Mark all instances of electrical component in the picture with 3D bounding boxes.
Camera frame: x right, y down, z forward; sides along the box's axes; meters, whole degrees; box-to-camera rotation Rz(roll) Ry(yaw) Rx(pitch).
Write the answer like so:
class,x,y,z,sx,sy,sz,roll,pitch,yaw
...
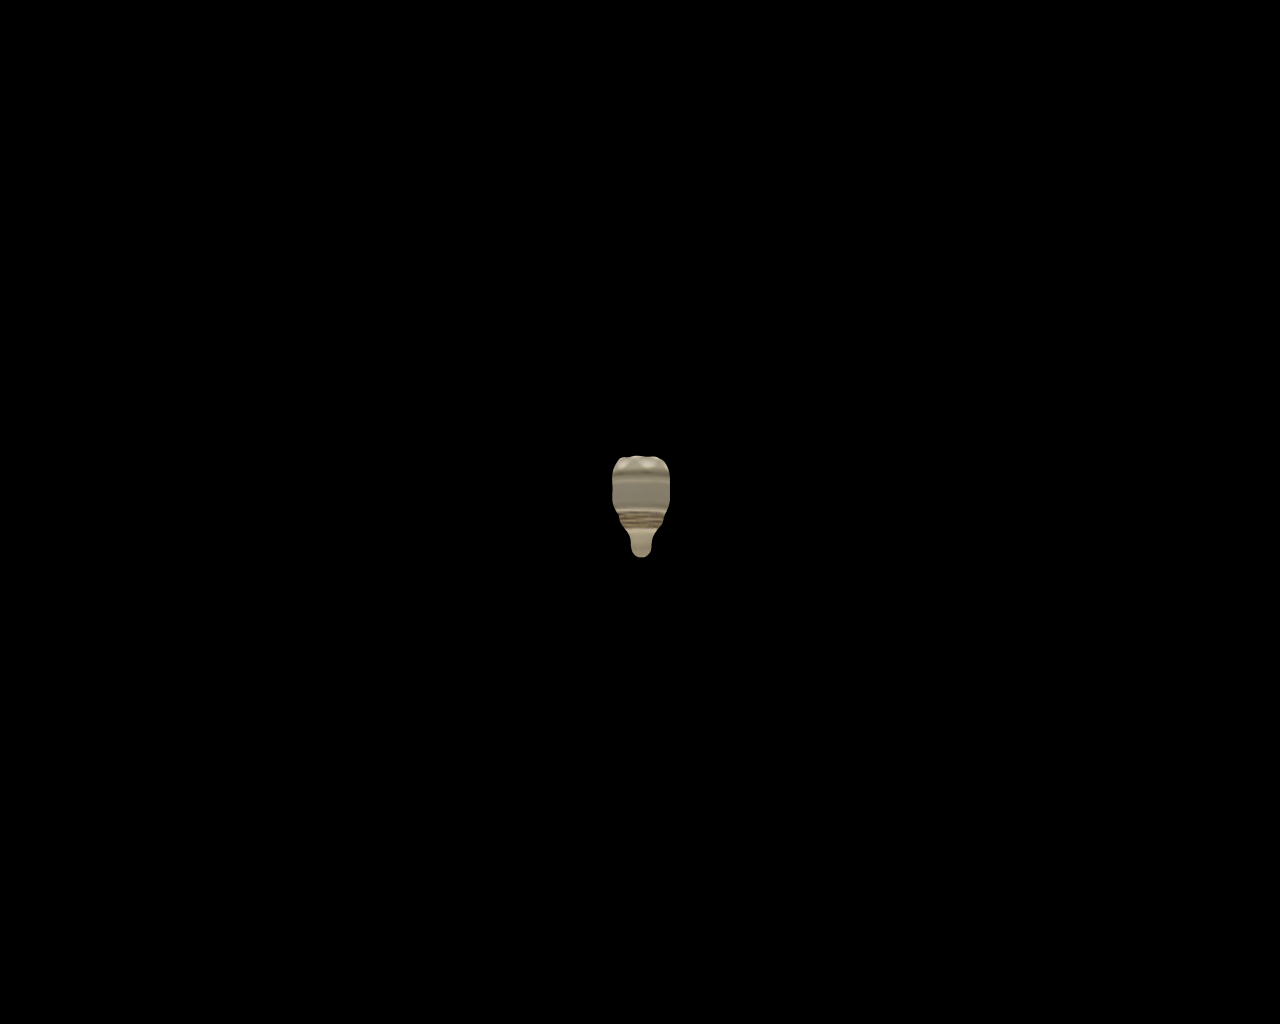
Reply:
class,x,y,z,sx,sy,sz,roll,pitch,yaw
electrical component,0.001,-0.003,0.650,0.035,0.061,0.035,0,-4,0
